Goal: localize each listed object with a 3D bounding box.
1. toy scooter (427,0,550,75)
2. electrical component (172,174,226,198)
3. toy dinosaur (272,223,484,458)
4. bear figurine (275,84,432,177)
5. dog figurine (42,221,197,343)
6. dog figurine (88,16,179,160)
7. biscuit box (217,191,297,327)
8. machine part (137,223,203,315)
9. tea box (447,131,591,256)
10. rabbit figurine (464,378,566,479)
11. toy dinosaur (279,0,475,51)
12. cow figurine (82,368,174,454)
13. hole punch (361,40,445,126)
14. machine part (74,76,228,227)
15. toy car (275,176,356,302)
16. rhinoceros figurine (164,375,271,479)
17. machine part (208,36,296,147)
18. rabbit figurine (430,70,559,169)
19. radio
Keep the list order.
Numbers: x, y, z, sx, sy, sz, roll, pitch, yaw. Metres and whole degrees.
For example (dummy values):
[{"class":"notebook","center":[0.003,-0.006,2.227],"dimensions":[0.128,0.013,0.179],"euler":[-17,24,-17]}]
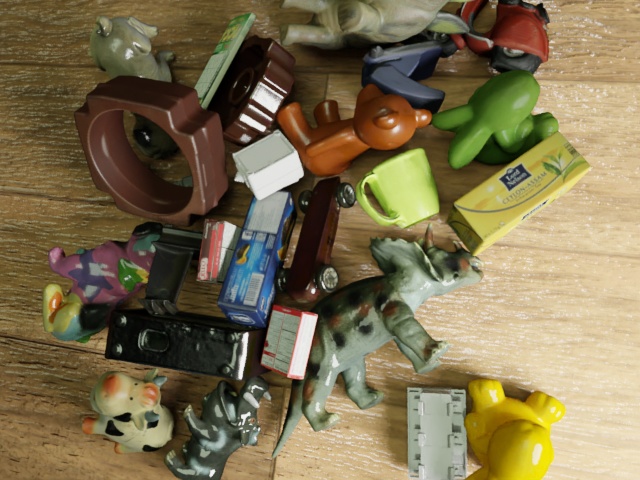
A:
[{"class":"toy scooter","center":[0.255,-0.319,0.781],"dimensions":[0.184,0.075,0.135],"euler":[25,95,24]},{"class":"electrical component","center":[-0.202,-0.081,0.885],"dimensions":[0.094,0.021,0.063],"euler":[-14,79,12]},{"class":"toy dinosaur","center":[0.047,0.131,0.753],"dimensions":[0.405,0.131,0.192],"euler":[-34,64,11]},{"class":"bear figurine","center":[0.046,-0.169,0.756],"dimensions":[0.196,0.120,0.132],"euler":[-28,83,50]},{"class":"dog figurine","center":[-0.311,0.068,0.849],"dimensions":[0.219,0.108,0.191],"euler":[-1,81,10]},{"class":"dog figurine","center":[-0.293,-0.238,0.858],"dimensions":[0.121,0.172,0.190],"euler":[-22,70,21]},{"class":"biscuit box","center":[-0.087,0.023,0.785],"dimensions":[0.059,0.062,0.203],"euler":[7,60,13]},{"class":"machine part","center":[-0.211,0.041,0.770],"dimensions":[0.084,0.039,0.139],"euler":[15,59,-2]},{"class":"tea box","center":[0.262,-0.059,0.724],"dimensions":[0.170,0.098,0.068],"euler":[-34,75,0]},{"class":"rabbit figurine","center":[0.228,0.254,0.659],"dimensions":[0.122,0.173,0.162],"euler":[24,84,11]},{"class":"toy dinosaur","center":[0.096,-0.316,0.726],"dimensions":[0.472,0.198,0.105],"euler":[15,105,51]},{"class":"cow figurine","center":[-0.265,0.247,0.770],"dimensions":[0.127,0.194,0.085],"euler":[-4,52,6]},{"class":"hole punch","center":[0.119,-0.218,0.778],"dimensions":[0.116,0.142,0.092],"euler":[-7,84,1]},{"class":"machine part","center":[-0.242,-0.130,0.793],"dimensions":[0.202,0.200,0.087],"euler":[12,41,14]},{"class":"toy car","center":[-0.002,-0.002,0.783],"dimensions":[0.089,0.053,0.202],"euler":[-11,53,39]},{"class":"rhinoceros figurine","center":[-0.146,0.279,0.794],"dimensions":[0.112,0.073,0.190],"euler":[30,90,17]},{"class":"machine part","center":[-0.109,-0.226,0.824],"dimensions":[0.179,0.056,0.179],"euler":[-31,46,37]},{"class":"rabbit figurine","center":[0.231,-0.171,0.719],"dimensions":[0.159,0.170,0.121],"euler":[-23,77,8]},{"class":"radio","center":[-0.188,0.148,0.792],"dimensions":[0.230,0.131,0.073],"euler":[4,85,14]}]
